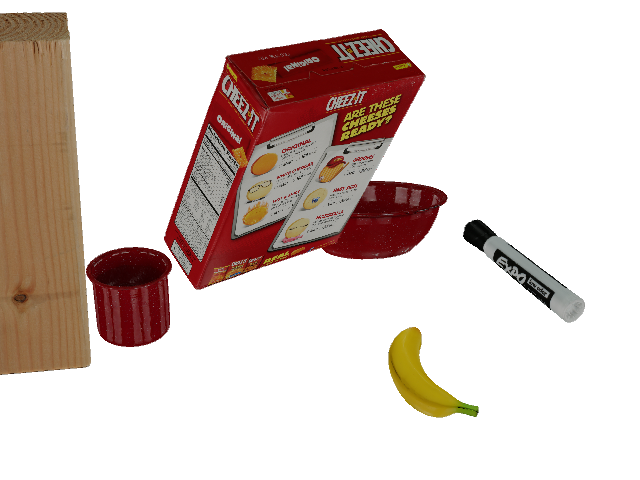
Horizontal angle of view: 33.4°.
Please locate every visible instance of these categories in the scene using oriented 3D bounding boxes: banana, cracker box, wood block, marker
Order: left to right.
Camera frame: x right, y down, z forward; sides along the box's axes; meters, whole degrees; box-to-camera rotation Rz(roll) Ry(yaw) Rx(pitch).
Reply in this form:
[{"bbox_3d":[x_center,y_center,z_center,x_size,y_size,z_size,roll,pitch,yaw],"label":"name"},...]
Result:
[{"bbox_3d":[-0.194,-0.029,0.657,0.090,0.206,0.090,-4,23,-13],"label":"wood block"},{"bbox_3d":[-0.028,-0.068,0.897,0.163,0.072,0.214,-18,-31,-37],"label":"cracker box"},{"bbox_3d":[0.114,0.155,1.242,0.069,0.037,0.198,9,22,-20],"label":"banana"},{"bbox_3d":[0.141,0.018,0.758,0.020,0.020,0.121,0,29,-33],"label":"marker"}]

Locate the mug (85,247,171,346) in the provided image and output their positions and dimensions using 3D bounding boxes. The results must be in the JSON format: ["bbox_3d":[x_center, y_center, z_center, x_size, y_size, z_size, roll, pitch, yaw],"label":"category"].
[{"bbox_3d":[-0.218,0.060,1.193,0.117,0.081,0.093,24,36,37],"label":"mug"}]

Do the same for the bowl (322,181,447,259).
[{"bbox_3d":[0.047,-0.019,1.075,0.162,0.055,0.162,-2,14,0],"label":"bowl"}]
